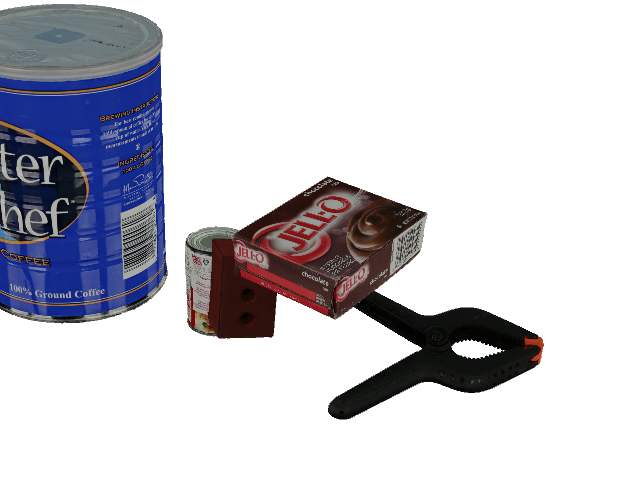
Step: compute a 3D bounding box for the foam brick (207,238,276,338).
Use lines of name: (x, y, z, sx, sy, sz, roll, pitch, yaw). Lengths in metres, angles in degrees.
foam brick: (-0.069, 0.042, 0.949, 0.053, 0.078, 0.051, 0, 15, -16)

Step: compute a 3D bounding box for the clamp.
clamp: (0.105, 0.111, 1.020, 0.210, 0.164, 0.036, 6, -43, 8)

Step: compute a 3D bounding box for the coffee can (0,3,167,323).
coffee can: (-0.133, -0.042, 0.564, 0.103, 0.140, 0.103, 2, 28, -1)

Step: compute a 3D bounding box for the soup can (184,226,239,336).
soup can: (-0.113, 0.044, 1.168, 0.068, 0.102, 0.068, 1, 25, -1)

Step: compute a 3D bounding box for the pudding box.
pudding box: (0.007, 0.002, 0.748, 0.090, 0.039, 0.113, 23, 35, 30)
